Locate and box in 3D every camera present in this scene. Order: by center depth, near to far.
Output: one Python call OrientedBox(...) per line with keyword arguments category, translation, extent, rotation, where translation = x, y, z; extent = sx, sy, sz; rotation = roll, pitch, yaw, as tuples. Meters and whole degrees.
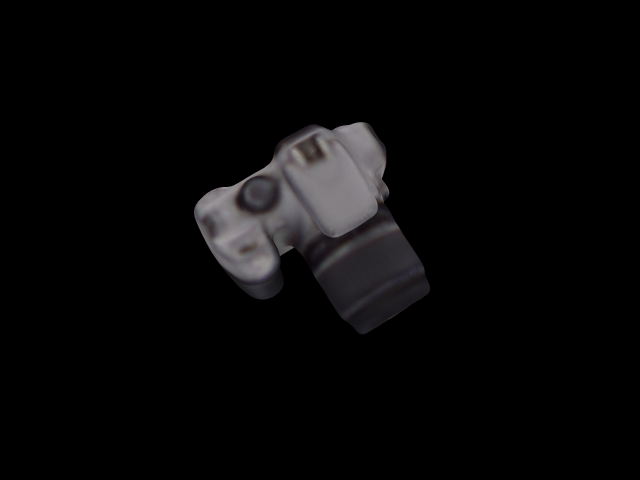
OrientedBox(category="camera", translation=(0.004, 0.001, 0.400), extent=(0.143, 0.101, 0.137), rotation=(-31, 78, -7))
